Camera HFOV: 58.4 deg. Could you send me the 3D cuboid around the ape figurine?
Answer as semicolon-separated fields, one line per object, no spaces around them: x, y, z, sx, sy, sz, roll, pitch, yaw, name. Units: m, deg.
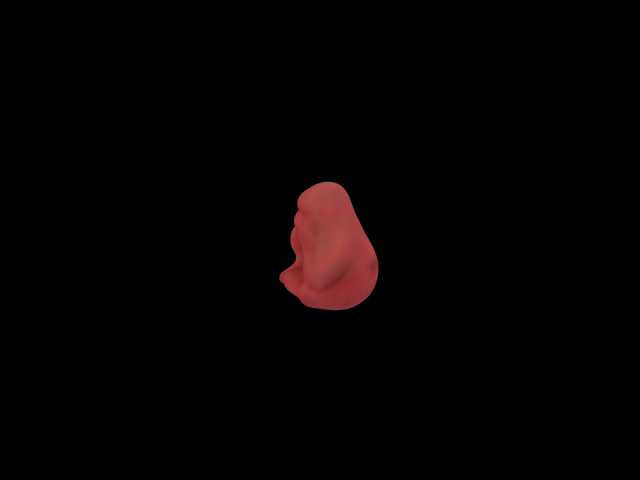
0.004;0.001;0.400;0.076;0.092;0.078;6;32;10;ape figurine
